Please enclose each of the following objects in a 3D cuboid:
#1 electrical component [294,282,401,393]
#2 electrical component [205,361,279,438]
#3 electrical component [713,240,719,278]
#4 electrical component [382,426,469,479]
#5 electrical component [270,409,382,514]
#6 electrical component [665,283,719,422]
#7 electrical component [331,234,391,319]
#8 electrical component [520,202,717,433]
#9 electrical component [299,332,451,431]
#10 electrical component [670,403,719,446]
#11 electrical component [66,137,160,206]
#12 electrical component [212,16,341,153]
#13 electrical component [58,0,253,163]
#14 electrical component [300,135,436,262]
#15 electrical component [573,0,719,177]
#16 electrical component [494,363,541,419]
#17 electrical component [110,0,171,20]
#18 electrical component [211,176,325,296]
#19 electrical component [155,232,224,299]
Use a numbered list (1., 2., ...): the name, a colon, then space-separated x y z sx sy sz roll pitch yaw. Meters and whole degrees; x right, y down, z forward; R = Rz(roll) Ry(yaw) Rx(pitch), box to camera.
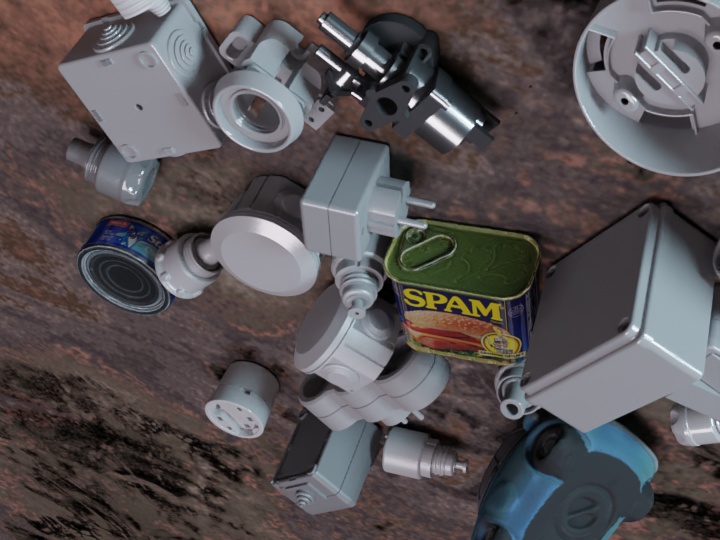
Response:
1. electrical component: -0.010 0.048 0.802 0.051 0.080 0.080 32 142 -19
2. electrical component: -0.103 0.114 0.954 0.055 0.047 0.055 15 141 12
3. electrical component: 0.244 -0.001 0.636 0.055 0.048 0.066 31 143 -22
4. electrical component: 0.055 0.162 0.933 0.078 0.040 0.040 10 140 17
5. electrical component: -0.028 0.172 0.943 0.061 0.096 0.062 43 139 -23
6. electrical component: 0.249 0.066 0.700 0.096 0.061 0.061 29 142 -7
7. electrical component: 0.000 0.000 0.744 0.040 0.078 0.040 2 139 2
8. electrical component: 0.160 0.030 0.665 0.056 0.108 0.109 32 142 -15
9. electrical component: 0.021 0.101 0.868 0.138 0.052 0.074 -22 123 43
10. electrical component: 0.255 0.106 0.766 0.061 0.035 0.035 -14 129 36
11. electrical component: -0.179 -0.075 0.773 0.062 0.043 0.043 23 143 3
12. electrical component: -0.055 -0.109 0.655 0.078 0.057 0.058 36 141 -15
13. electrical component: -0.132 -0.119 0.692 0.100 0.048 0.099 -5 134 32
14. electrical component: 0.009 -0.043 0.693 0.077 0.065 0.047 13 141 13
15. electrical component: 0.159 -0.104 0.542 0.099 0.064 0.099 15 142 12
16. electrical component: 0.119 0.085 0.786 0.048 0.062 0.048 11 120 19
17. electrical component: -0.138 -0.182 0.623 0.043 0.043 0.081 -9 132 36
18. electrical component: -0.061 -0.023 0.765 0.080 0.051 0.080 15 141 12
19. electrical component: -0.123 -0.009 0.823 0.062 0.048 0.048 -29 119 38
